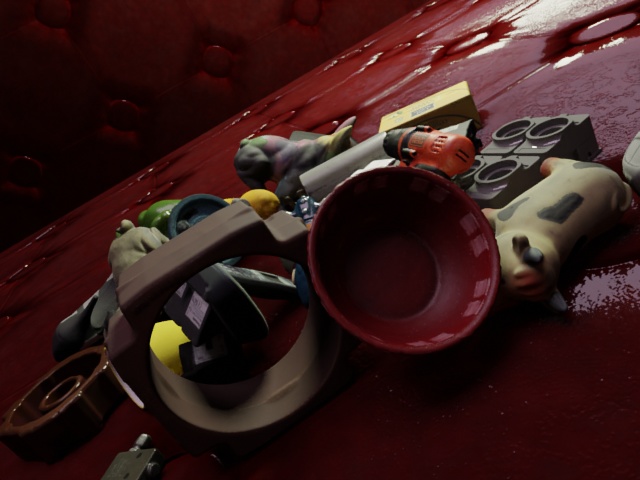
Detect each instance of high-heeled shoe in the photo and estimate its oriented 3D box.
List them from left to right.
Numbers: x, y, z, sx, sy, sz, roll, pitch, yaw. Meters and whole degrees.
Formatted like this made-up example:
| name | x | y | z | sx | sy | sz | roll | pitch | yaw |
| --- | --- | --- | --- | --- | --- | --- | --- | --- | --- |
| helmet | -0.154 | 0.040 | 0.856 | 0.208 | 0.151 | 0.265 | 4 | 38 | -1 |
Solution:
| name | x | y | z | sx | sy | sz | roll | pitch | yaw |
| --- | --- | --- | --- | --- | --- | --- | --- | --- | --- |
| high-heeled shoe | -0.388 | 0.129 | 0.991 | 0.145 | 0.086 | 0.249 | -57 | -4 | 17 |

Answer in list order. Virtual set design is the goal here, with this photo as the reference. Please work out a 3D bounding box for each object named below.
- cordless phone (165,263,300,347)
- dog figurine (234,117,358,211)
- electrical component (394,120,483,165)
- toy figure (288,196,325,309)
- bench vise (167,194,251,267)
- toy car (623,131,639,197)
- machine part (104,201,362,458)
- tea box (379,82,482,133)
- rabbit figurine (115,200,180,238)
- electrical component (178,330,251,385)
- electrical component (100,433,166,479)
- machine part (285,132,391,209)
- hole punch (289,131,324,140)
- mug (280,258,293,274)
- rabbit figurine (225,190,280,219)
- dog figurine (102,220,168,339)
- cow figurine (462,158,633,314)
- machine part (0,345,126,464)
| name | x | y | z | sx | sy | sz | roll | pitch | yaw |
| --- | --- | --- | --- | --- | --- | --- | --- | --- | --- |
| cordless phone | -0.076 | 0.069 | 0.638 | 0.147 | 0.184 | 0.088 | 25 | 102 | 53 |
| dog figurine | -0.030 | -0.161 | 0.997 | 0.219 | 0.191 | 0.108 | -41 | 11 | 22 |
| electrical component | 0.176 | -0.117 | 0.810 | 0.115 | 0.058 | 0.134 | -15 | 27 | 36 |
| toy figure | -0.008 | 0.014 | 0.679 | 0.064 | 0.057 | 0.154 | -1 | 56 | -11 |
| bench vise | -0.160 | 0.019 | 0.752 | 0.240 | 0.129 | 0.223 | -33 | 37 | 50 |
| toy car | 0.333 | -0.077 | 0.489 | 0.103 | 0.109 | 0.162 | -41 | 10 | 17 |
| machine part | -0.075 | 0.082 | 0.501 | 0.201 | 0.200 | 0.087 | -33 | 26 | -8 |
| tea box | 0.197 | -0.212 | 0.971 | 0.170 | 0.068 | 0.098 | -20 | 23 | 19 |
| rabbit figurine | -0.298 | 0.008 | 1.005 | 0.159 | 0.121 | 0.170 | 7 | 50 | -8 |
| electrical component | -0.126 | 0.137 | 0.625 | 0.075 | 0.047 | 0.119 | -16 | 20 | -15 |
| electrical component | -0.190 | 0.237 | 0.548 | 0.063 | 0.021 | 0.094 | -18 | 24 | 25 |
| machine part | 0.054 | -0.115 | 0.928 | 0.243 | 0.079 | 0.079 | -29 | 22 | 5 |
| hole punch | -0.010 | -0.166 | 1.123 | 0.116 | 0.092 | 0.142 | 6 | 27 | 6 |
| mug | -0.002 | -0.002 | 0.771 | 0.107 | 0.080 | 0.109 | -14 | -4 | 10 |
| rabbit figurine | -0.147 | -0.027 | 0.949 | 0.173 | 0.121 | 0.162 | -33 | 7 | 0 |
| dog figurine | -0.299 | 0.070 | 0.847 | 0.121 | 0.172 | 0.191 | -35 | 13 | 17 |
| cow figurine | 0.210 | -0.002 | 0.504 | 0.195 | 0.085 | 0.127 | -34 | 17 | -14 |
| machine part | -0.341 | 0.217 | 0.729 | 0.179 | 0.056 | 0.179 | -25 | 22 | 11 |
